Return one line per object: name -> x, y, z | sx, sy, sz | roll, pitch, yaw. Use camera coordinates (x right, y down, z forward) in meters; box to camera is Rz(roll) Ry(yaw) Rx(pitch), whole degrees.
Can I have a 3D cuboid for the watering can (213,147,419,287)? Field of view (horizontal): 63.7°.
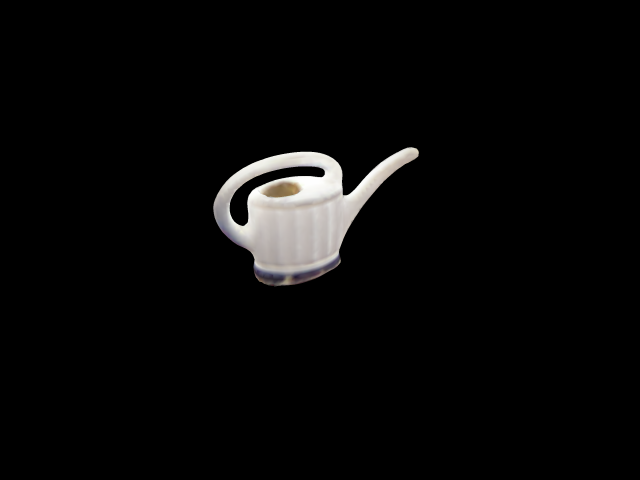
watering can -> 0.003, -0.043, 0.850 | 0.349, 0.219, 0.106 | -10, 31, -16
